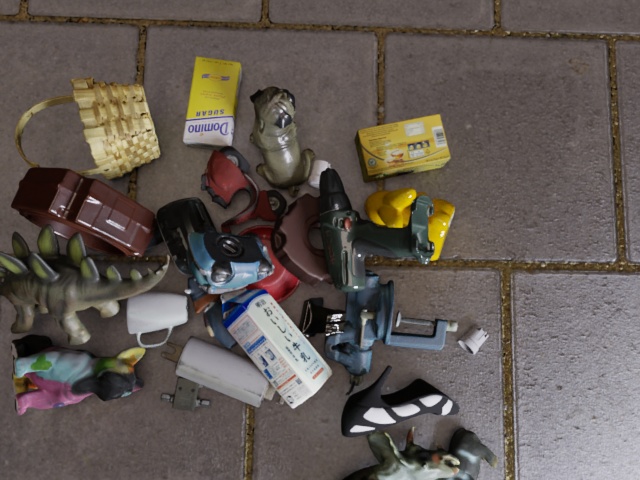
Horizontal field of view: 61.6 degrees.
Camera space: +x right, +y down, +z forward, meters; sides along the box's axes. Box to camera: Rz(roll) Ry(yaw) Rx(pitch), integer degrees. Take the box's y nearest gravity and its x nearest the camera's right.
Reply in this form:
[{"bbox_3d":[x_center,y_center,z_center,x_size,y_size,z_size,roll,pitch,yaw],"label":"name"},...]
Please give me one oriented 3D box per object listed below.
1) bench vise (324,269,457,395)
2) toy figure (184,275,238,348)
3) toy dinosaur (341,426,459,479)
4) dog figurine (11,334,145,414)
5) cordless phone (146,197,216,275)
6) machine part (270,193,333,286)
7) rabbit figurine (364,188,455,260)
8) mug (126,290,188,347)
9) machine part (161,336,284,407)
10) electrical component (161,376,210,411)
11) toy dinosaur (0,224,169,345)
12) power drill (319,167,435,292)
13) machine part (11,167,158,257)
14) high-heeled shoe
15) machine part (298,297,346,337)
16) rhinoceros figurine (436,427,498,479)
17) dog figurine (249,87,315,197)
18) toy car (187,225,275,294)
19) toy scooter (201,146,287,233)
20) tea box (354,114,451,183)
[{"bbox_3d":[0.131,0.172,1.000,0.241,0.129,0.223,5,85,3],"label":"bench vise"},{"bbox_3d":[-0.203,0.133,1.020,0.154,0.064,0.058,51,121,9],"label":"toy figure"},{"bbox_3d":[0.057,0.487,0.948,0.405,0.192,0.131,-42,114,8],"label":"toy dinosaur"},{"bbox_3d":[-0.436,0.235,0.977,0.219,0.192,0.108,1,101,-31],"label":"dog figurine"},{"bbox_3d":[-0.291,0.011,1.032,0.184,0.088,0.146,-25,85,6],"label":"cordless phone"},{"bbox_3d":[-0.002,-0.003,1.018,0.179,0.056,0.179,6,73,-20],"label":"machine part"},{"bbox_3d":[0.160,-0.042,1.025,0.173,0.162,0.121,24,94,18],"label":"rabbit figurine"},{"bbox_3d":[-0.301,0.142,1.002,0.107,0.080,0.109,-4,69,-11],"label":"mug"},{"bbox_3d":[-0.176,0.242,0.997,0.243,0.079,0.079,21,82,1],"label":"machine part"},{"bbox_3d":[-0.252,0.287,1.015,0.094,0.021,0.063,8,82,0],"label":"electrical component"},{"bbox_3d":[-0.434,0.077,0.908,0.472,0.198,0.105,-2,38,17],"label":"toy dinosaur"},{"bbox_3d":[0.089,-0.028,0.928,0.207,0.086,0.232,-5,82,28],"label":"power drill"},{"bbox_3d":[-0.410,-0.043,0.944,0.202,0.200,0.087,8,71,36],"label":"machine part"},{"bbox_3d":[0.151,0.317,0.966,0.248,0.086,0.145,33,86,-29],"label":"high-heeled shoe"},{"bbox_3d":[-0.001,0.145,0.991,0.039,0.139,0.084,25,78,-25],"label":"machine part"},{"bbox_3d":[0.246,0.443,0.988,0.112,0.073,0.190,30,82,0],"label":"rhinoceros figurine"},{"bbox_3d":[-0.072,-0.177,1.001,0.121,0.190,0.172,-31,86,-6],"label":"dog figurine"},{"bbox_3d":[-0.169,0.044,0.952,0.161,0.103,0.109,3,48,-41],"label":"toy car"},{"bbox_3d":[-0.167,-0.084,1.043,0.184,0.075,0.135,45,83,-1],"label":"toy scooter"},{"bbox_3d":[0.162,-0.181,1.071,0.170,0.068,0.098,-10,83,-2],"label":"tea box"}]
